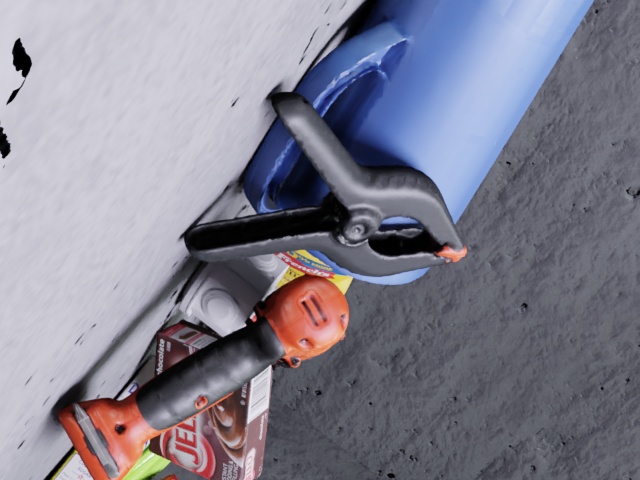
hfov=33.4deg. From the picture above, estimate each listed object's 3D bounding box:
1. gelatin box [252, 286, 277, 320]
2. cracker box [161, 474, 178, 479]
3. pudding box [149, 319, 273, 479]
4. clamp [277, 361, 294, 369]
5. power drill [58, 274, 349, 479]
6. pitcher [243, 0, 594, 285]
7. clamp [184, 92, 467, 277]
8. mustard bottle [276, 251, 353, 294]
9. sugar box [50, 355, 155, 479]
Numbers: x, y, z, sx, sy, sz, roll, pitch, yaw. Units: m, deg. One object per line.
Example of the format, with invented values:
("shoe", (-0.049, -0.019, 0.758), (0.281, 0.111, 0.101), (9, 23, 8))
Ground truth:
("gelatin box", (-0.061, 0.058, 0.977), (0.030, 0.073, 0.089), (-53, 178, 19))
("cracker box", (-0.218, 0.312, 0.967), (0.214, 0.072, 0.164), (-37, 174, 4))
("pudding box", (-0.086, 0.129, 0.833), (0.039, 0.090, 0.113), (-27, 130, -57))
("clamp", (-0.007, 0.012, 1.124), (0.164, 0.036, 0.210), (-68, 169, -47))
("power drill", (-0.073, 0.088, 0.696), (0.187, 0.057, 0.184), (-32, 175, -12))
("pitcher", (0.062, -0.095, 0.674), (0.243, 0.145, 0.149), (-59, -174, 36))
("clamp", (0.008, -0.012, 0.633), (0.120, 0.171, 0.039), (-42, -142, 31))
("mustard bottle", (-0.006, 0.002, 0.915), (0.058, 0.096, 0.192), (-62, 180, -17))
("sugar box", (-0.180, 0.185, 0.876), (0.176, 0.048, 0.093), (-50, 176, -33))
